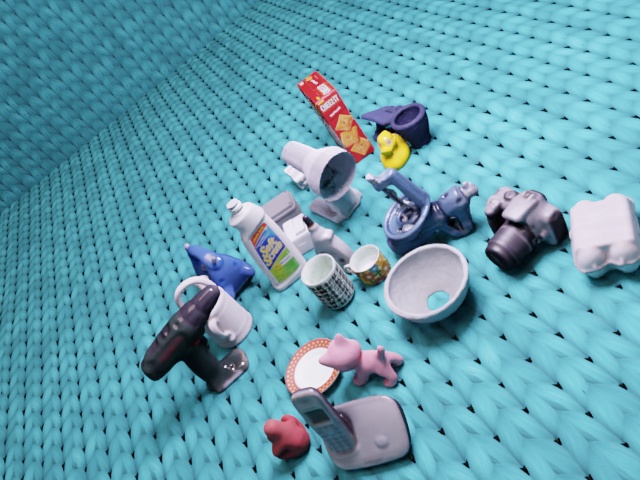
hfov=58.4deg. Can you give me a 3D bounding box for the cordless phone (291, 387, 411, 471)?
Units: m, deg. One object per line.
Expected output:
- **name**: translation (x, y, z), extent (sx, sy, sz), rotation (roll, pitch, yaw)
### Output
- **cordless phone**: translation (0.049, 0.284, 0.912), extent (0.147, 0.186, 0.094), rotation (-24, 40, 19)

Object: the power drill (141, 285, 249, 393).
- **power drill**: translation (-0.248, 0.223, 1.202), extent (0.230, 0.209, 0.075), rotation (-42, 37, -4)

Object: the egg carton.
- **egg carton**: translation (0.474, -0.009, 0.955), extent (0.107, 0.070, 0.150), rotation (-14, 44, 29)

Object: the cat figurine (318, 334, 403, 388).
- **cat figurine**: translation (0.068, 0.210, 1.028), extent (0.127, 0.118, 0.067), rotation (-11, 46, 32)

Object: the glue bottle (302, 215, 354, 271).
- **glue bottle**: translation (0.011, 0.004, 1.239), extent (0.078, 0.174, 0.037), rotation (-9, 46, 33)

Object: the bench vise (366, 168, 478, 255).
- **bench vise**: translation (0.195, -0.084, 1.138), extent (0.207, 0.220, 0.121), rotation (-35, 38, 6)

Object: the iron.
- **iron**: translation (-0.282, 0.059, 1.453), extent (0.257, 0.142, 0.119), rotation (19, 65, 48)

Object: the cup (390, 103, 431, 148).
- **cup**: translation (0.227, -0.281, 1.416), extent (0.091, 0.095, 0.117), rotation (-35, 38, 6)

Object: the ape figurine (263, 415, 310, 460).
- **ape figurine**: translation (-0.066, 0.347, 1.021), extent (0.075, 0.092, 0.078), rotation (8, 57, 44)

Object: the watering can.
- **watering can**: translation (-0.251, 0.150, 1.291), extent (0.101, 0.195, 0.172), rotation (-49, 38, -13)

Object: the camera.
- **camera**: translation (0.350, -0.023, 1.046), extent (0.137, 0.101, 0.142), rotation (-46, 38, -10)

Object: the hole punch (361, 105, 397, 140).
- **hole punch**: translation (0.176, -0.317, 1.498), extent (0.101, 0.091, 0.108), rotation (-46, 38, -9)

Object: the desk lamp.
- **desk lamp**: translation (0.009, -0.141, 1.356), extent (0.118, 0.214, 0.202), rotation (-50, 39, -13)

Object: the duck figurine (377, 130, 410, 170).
- **duck figurine**: translation (0.174, -0.234, 1.420), extent (0.077, 0.086, 0.104), rotation (-12, 45, 31)

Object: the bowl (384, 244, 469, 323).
- **bowl**: translation (0.208, 0.093, 1.067), extent (0.167, 0.075, 0.167), rotation (-22, 40, 21)
